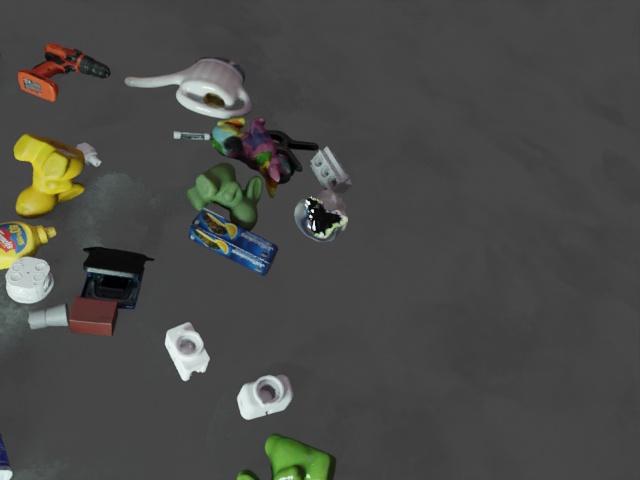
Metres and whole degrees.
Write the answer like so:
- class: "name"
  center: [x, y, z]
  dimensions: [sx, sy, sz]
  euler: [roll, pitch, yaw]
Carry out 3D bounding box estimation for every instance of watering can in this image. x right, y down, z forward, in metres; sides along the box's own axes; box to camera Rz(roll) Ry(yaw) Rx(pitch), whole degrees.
- class: "watering can"
  center: [-0.352, -0.449, 1.472]
  dimensions: [0.347, 0.101, 0.230]
  euler: [17, 47, -7]

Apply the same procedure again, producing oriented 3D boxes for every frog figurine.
- class: "frog figurine"
  center: [0.004, -0.066, 1.316]
  dimensions: [0.137, 0.121, 0.161]
  euler: [10, 13, -3]
